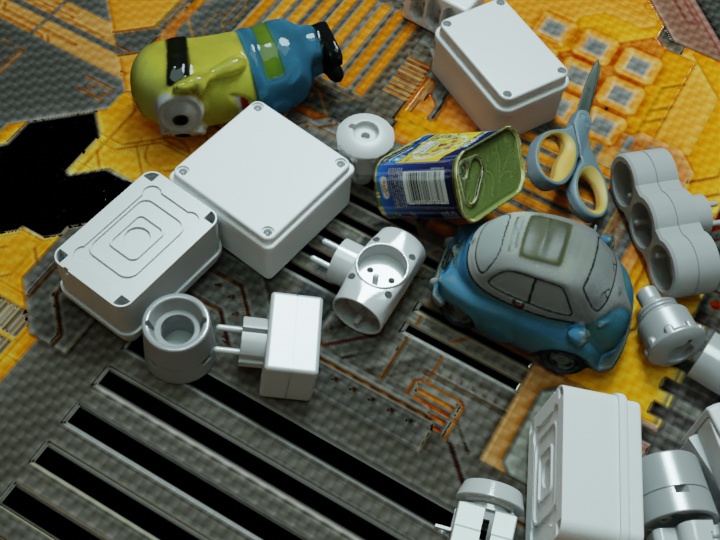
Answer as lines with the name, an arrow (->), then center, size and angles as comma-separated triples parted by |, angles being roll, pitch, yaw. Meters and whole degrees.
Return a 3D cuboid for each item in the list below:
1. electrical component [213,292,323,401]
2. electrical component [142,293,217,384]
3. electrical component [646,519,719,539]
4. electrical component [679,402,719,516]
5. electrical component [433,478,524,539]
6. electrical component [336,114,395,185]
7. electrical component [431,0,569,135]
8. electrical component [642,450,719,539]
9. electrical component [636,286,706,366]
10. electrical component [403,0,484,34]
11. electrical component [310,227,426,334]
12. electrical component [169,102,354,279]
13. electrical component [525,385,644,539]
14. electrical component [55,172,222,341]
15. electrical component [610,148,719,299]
electrical component -> -0.070, 0.055, 0.802 | 0.077, 0.047, 0.065 | 7, 57, -7
electrical component -> -0.136, 0.050, 0.804 | 0.055, 0.047, 0.055 | 2, 57, -3
electrical component -> 0.239, 0.206, 0.728 | 0.078, 0.058, 0.057 | 1, 55, -4
electrical component -> 0.278, 0.145, 0.767 | 0.061, 0.061, 0.096 | -13, 59, -12
electrical component -> 0.086, 0.177, 0.742 | 0.066, 0.048, 0.055 | 15, 65, 5
electrical component -> 0.003, -0.096, 0.900 | 0.048, 0.062, 0.048 | 2, 58, -2
electrical component -> 0.124, -0.180, 0.966 | 0.078, 0.057, 0.113 | -25, 63, -19
electrical component -> 0.219, 0.159, 0.758 | 0.055, 0.055, 0.047 | -2, 54, -6
electrical component -> 0.237, 0.041, 0.842 | 0.048, 0.048, 0.062 | -11, 52, -11
electrical component -> 0.090, -0.264, 1.023 | 0.066, 0.047, 0.076 | 31, 60, 15
electrical component -> 0.000, 0.000, 0.848 | 0.079, 0.044, 0.077 | 27, 59, 12
electrical component -> -0.079, -0.067, 0.878 | 0.109, 0.056, 0.108 | 35, 62, 17
electrical component -> 0.155, 0.146, 0.745 | 0.057, 0.078, 0.113 | 12, 57, -6
electrical component -> -0.170, -0.010, 0.834 | 0.078, 0.057, 0.113 | 34, 61, 16
electrical component -> 0.267, -0.043, 0.891 | 0.074, 0.052, 0.138 | -9, 58, -11
